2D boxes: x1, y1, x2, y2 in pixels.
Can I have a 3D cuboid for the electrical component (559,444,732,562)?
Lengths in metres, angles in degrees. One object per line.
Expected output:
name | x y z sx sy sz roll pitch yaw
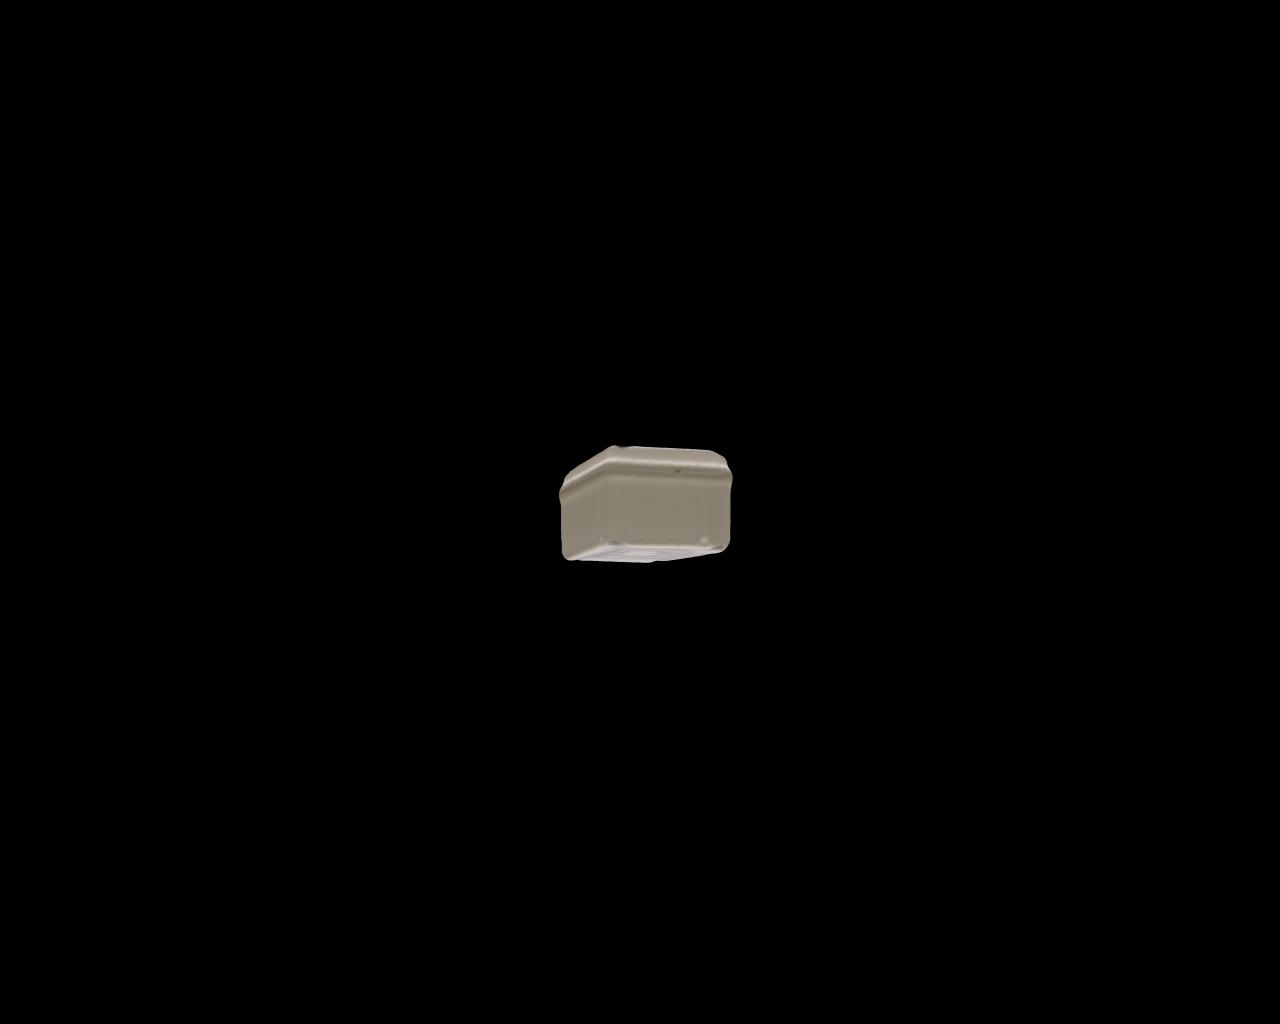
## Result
electrical component | 0.001 -0.003 0.650 0.078 0.057 0.113 2 -7 -19
